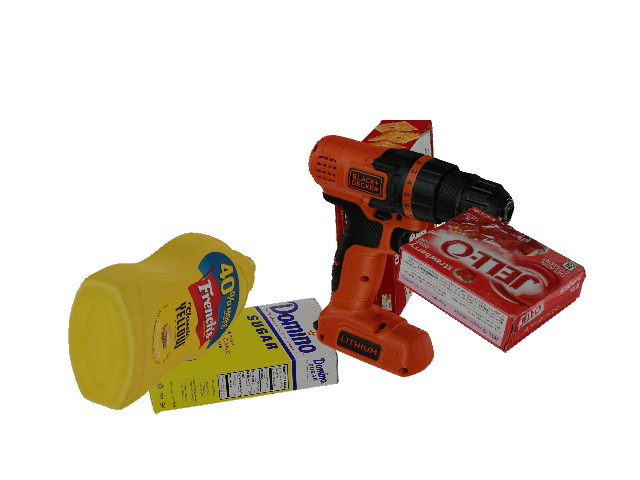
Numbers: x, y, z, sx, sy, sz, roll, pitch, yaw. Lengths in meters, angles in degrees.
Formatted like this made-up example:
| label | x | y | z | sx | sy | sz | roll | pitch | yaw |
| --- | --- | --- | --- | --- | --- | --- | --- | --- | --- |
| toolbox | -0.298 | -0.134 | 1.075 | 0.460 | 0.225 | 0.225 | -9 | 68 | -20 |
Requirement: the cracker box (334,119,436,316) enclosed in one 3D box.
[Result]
| label | x | y | z | sx | sy | sz | roll | pitch | yaw |
| --- | --- | --- | --- | --- | --- | --- | --- | --- | --- |
| cracker box | 0.076 | -0.031 | 1.194 | 0.072 | 0.164 | 0.213 | 2 | 21 | 18 |

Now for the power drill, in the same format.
| label | x | y | z | sx | sy | sz | roll | pitch | yaw |
| --- | --- | --- | --- | --- | --- | --- | --- | --- | --- |
| power drill | 0.067 | 0.015 | 0.894 | 0.185 | 0.188 | 0.057 | 20 | 26 | 33 |

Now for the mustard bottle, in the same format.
| label | x | y | z | sx | sy | sz | roll | pitch | yaw |
| --- | --- | --- | --- | --- | --- | --- | --- | --- | --- |
| mustard bottle | -0.105 | 0.046 | 0.794 | 0.058 | 0.096 | 0.191 | 12 | 21 | 25 |

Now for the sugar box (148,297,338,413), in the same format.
| label | x | y | z | sx | sy | sz | roll | pitch | yaw |
| --- | --- | --- | --- | --- | --- | --- | --- | --- | --- |
| sugar box | -0.078 | 0.106 | 1.010 | 0.176 | 0.048 | 0.093 | -11 | 35 | -8 |

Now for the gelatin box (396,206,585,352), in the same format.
| label | x | y | z | sx | sy | sz | roll | pitch | yaw |
| --- | --- | --- | --- | --- | --- | --- | --- | --- | --- |
| gelatin box | 0.103 | 0.020 | 0.648 | 0.073 | 0.030 | 0.089 | -27 | 46 | -37 |
